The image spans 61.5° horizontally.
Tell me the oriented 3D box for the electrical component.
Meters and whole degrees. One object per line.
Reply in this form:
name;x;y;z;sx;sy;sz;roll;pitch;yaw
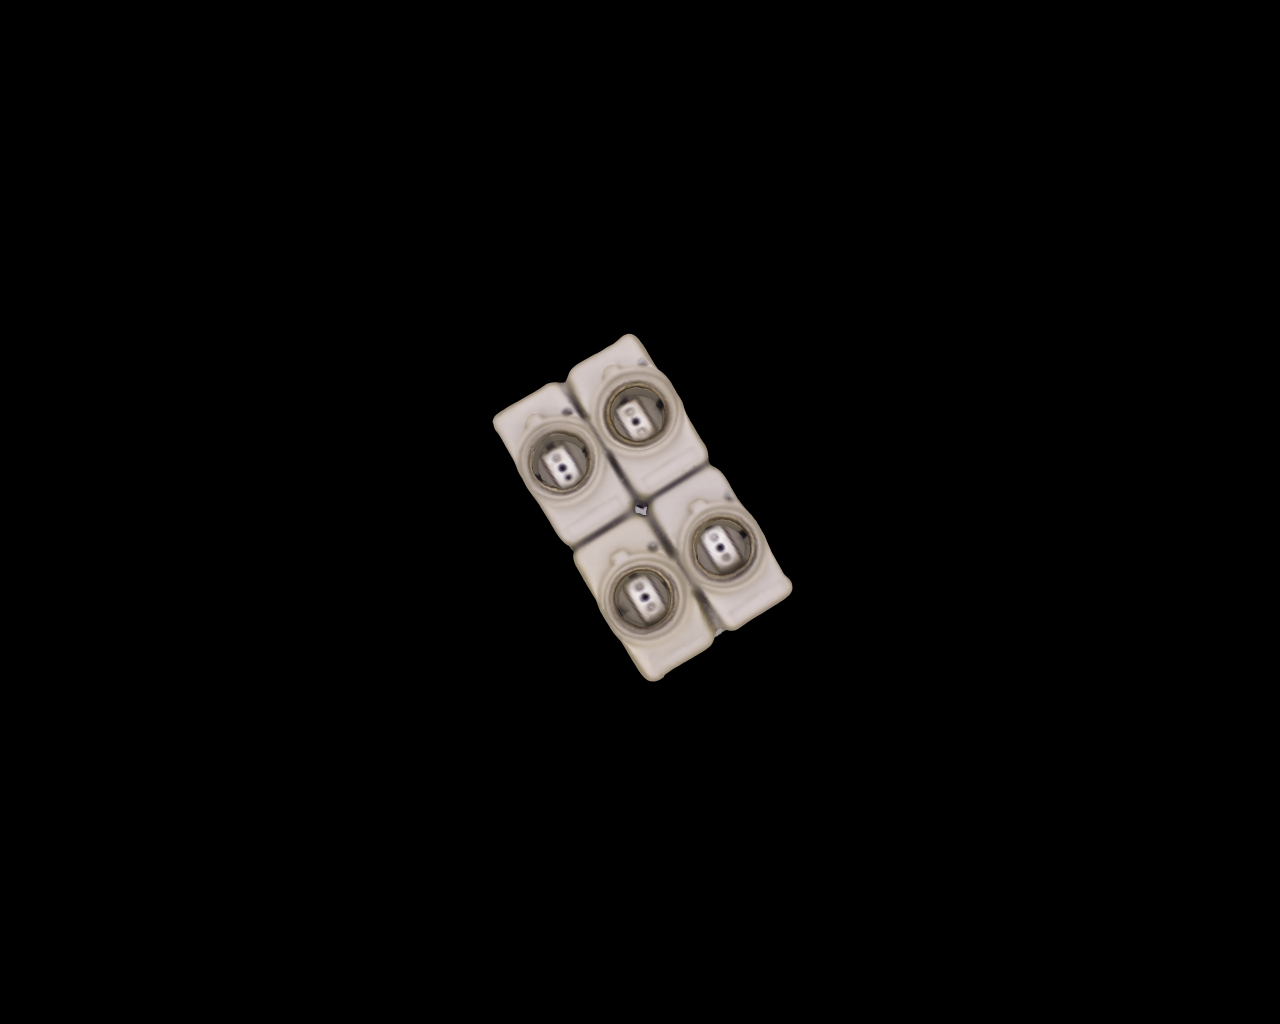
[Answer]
electrical component;0.001;-0.003;0.650;0.105;0.186;0.060;-32;-4;-2
